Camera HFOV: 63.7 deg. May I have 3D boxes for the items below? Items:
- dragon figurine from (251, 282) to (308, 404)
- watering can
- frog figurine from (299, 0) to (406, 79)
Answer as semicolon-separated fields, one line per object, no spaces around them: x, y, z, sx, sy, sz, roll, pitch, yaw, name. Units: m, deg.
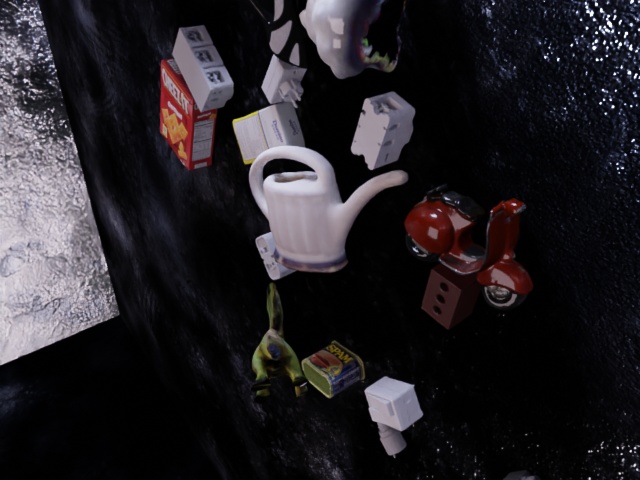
-0.103;0.208;1.127;0.400;0.122;0.248;94;165;-53;dragon figurine
0.003;-0.043;0.863;0.349;0.105;0.220;15;123;42;watering can
0.020;-0.281;0.666;0.161;0.124;0.134;26;150;33;frog figurine
